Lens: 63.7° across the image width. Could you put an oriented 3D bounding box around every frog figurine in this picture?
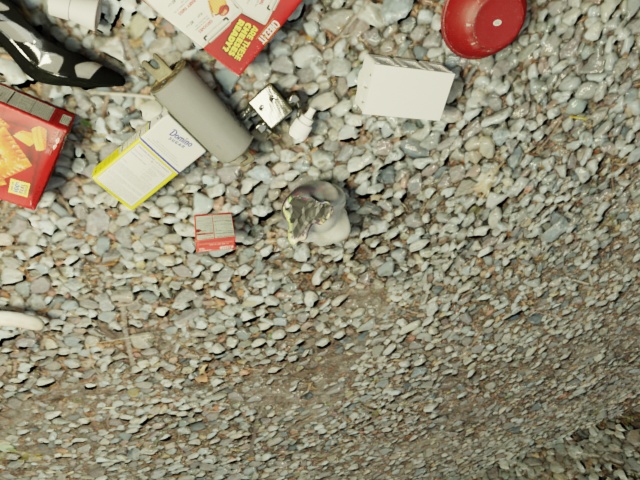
[{"bbox_3d":[0.003,-0.051,1.021,0.136,0.124,0.159,-58,157,16],"label":"frog figurine"}]

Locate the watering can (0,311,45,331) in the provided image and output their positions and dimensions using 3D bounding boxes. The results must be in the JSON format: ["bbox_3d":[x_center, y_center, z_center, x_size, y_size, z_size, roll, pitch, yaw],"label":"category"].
[{"bbox_3d":[-0.700,0.118,0.912,0.223,0.106,0.342,-34,127,11],"label":"watering can"}]
